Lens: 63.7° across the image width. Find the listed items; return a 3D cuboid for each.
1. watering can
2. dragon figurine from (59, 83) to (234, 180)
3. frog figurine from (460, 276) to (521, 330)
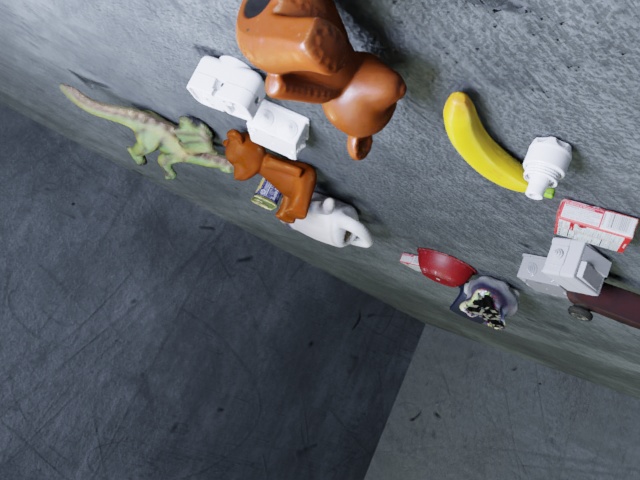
[{"bbox_3d":[0.004,-0.059,1.168,0.226,0.105,0.343,21,172,25],"label":"watering can"},{"bbox_3d":[-0.333,-0.241,1.132,0.242,0.124,0.405,-5,157,37],"label":"dragon figurine"},{"bbox_3d":[0.434,0.138,1.296,0.137,0.121,0.161,5,-161,32],"label":"frog figurine"}]
